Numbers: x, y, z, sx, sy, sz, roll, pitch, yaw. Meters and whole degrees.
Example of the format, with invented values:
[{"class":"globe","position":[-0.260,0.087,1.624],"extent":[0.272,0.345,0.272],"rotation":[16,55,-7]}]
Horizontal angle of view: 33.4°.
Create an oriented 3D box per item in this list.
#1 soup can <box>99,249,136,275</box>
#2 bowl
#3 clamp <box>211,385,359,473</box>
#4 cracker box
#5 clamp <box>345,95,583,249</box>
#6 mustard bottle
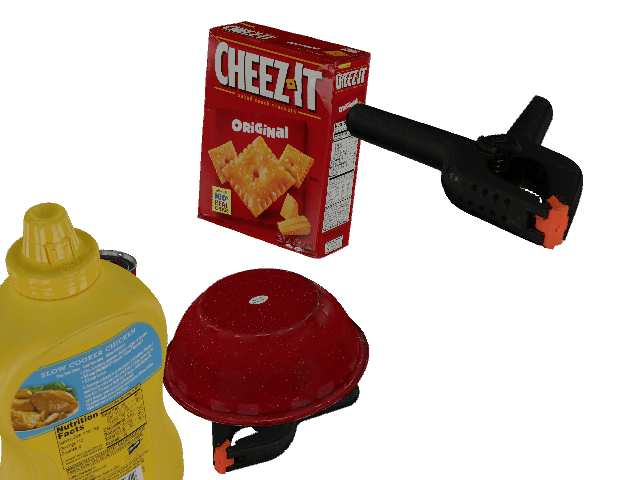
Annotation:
[{"class":"soup can","position":[-0.226,0.069,1.109],"extent":[0.068,0.102,0.068],"rotation":[4,21,-2]},{"class":"bowl","position":[-0.044,0.068,0.811],"extent":[0.162,0.055,0.162],"rotation":[-3,31,2]},{"class":"clamp","position":[-0.056,0.159,1.031],"extent":[0.120,0.039,0.171],"rotation":[21,33,34]},{"class":"cracker box","position":[-0.044,-0.105,1.117],"extent":[0.164,0.214,0.071],"rotation":[20,27,29]},{"class":"clamp","position":[0.110,-0.055,0.741],"extent":[0.164,0.036,0.210],"rotation":[-2,28,-7]},{"class":"mustard bottle","position":[-0.119,0.066,0.516],"extent":[0.096,0.192,0.058],"rotation":[-25,42,-30]}]
